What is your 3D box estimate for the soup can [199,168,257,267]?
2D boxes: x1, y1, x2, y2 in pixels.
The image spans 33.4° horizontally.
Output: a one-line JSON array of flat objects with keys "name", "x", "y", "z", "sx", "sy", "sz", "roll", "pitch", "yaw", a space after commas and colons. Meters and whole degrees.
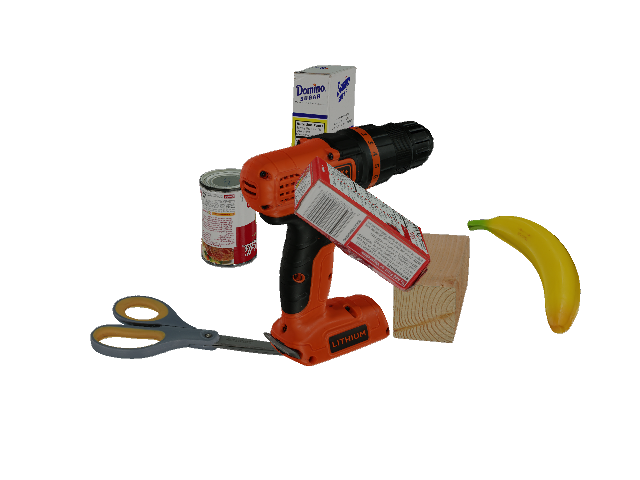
[{"name": "soup can", "x": -0.111, "y": -0.028, "z": 1.278, "sx": 0.068, "sy": 0.102, "sz": 0.068, "roll": 0, "pitch": 25, "yaw": 0}]

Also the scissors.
[{"name": "scissors", "x": -0.115, "y": 0.083, "z": 1.012, "sx": 0.201, "sy": 0.016, "sz": 0.096, "roll": -1, "pitch": 32, "yaw": -9}]

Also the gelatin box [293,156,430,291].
[{"name": "gelatin box", "x": 0.025, "y": -0.011, "z": 0.676, "sx": 0.089, "sy": 0.030, "sz": 0.073, "roll": 35, "pitch": 12, "yaw": -10}]

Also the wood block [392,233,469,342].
[{"name": "wood block", "x": 0.171, "y": 0.068, "z": 1.620, "sx": 0.091, "sy": 0.090, "sz": 0.206, "roll": 4, "pitch": 22, "yaw": 12}]

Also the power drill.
[{"name": "power drill", "x": 0.019, "y": -0.002, "z": 0.890, "sx": 0.184, "sy": 0.188, "sz": 0.057, "roll": -16, "pitch": 26, "yaw": -32}]

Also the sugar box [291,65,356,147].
[{"name": "sugar box", "x": 0.002, "y": -0.087, "z": 1.088, "sx": 0.048, "sy": 0.176, "sz": 0.093, "roll": 4, "pitch": 14, "yaw": 17}]

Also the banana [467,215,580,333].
[{"name": "banana", "x": 0.227, "y": 0.025, "z": 1.112, "sx": 0.069, "sy": 0.037, "sz": 0.198, "roll": -30, "pitch": 38, "yaw": -1}]
